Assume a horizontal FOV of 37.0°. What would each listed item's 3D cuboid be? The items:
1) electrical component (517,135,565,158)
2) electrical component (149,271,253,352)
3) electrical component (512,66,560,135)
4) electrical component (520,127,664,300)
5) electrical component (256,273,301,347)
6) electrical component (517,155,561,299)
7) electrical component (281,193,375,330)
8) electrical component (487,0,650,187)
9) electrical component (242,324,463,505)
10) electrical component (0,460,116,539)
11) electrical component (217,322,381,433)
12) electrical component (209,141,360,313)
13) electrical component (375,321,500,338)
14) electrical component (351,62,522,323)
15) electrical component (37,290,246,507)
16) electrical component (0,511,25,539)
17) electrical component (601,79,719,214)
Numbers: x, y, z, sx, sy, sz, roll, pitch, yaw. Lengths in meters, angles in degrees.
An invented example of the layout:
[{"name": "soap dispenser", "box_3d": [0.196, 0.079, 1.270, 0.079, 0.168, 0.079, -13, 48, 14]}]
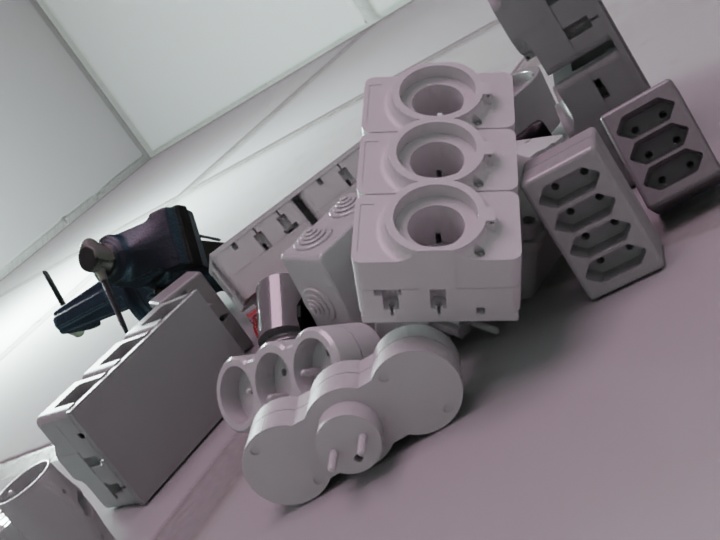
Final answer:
[{"name": "electrical component", "box_3d": [0.121, -0.058, 0.775, 0.050, 0.055, 0.089, -39, 16, -16]}, {"name": "electrical component", "box_3d": [-0.133, 0.047, 0.937, 0.047, 0.083, 0.076, -40, 16, -19]}, {"name": "electrical component", "box_3d": [0.128, -0.126, 0.960, 0.108, 0.060, 0.108, -32, 15, 10]}, {"name": "electrical component", "box_3d": [0.137, -0.040, 0.634, 0.047, 0.083, 0.075, -28, 16, 23]}, {"name": "electrical component", "box_3d": [-0.057, 0.047, 0.830, 0.043, 0.043, 0.081, -28, 48, 24]}, {"name": "electrical component", "box_3d": [0.076, -0.038, 0.702, 0.113, 0.057, 0.078, 18, 44, 23]}, {"name": "electrical component", "box_3d": [0.000, 0.000, 0.776, 0.048, 0.099, 0.100, 3, 38, 46]}, {"name": "electrical component", "box_3d": [0.152, -0.155, 0.756, 0.060, 0.186, 0.105, -29, 16, 19]}, {"name": "electrical component", "box_3d": [-0.005, 0.089, 0.601, 0.138, 0.052, 0.073, -31, 16, 13]}, {"name": "electrical component", "box_3d": [-0.207, 0.168, 0.737, 0.043, 0.077, 0.079, -37, 16, -8]}, {"name": "electrical component", "box_3d": [-0.028, 0.070, 0.709, 0.074, 0.052, 0.138, -3, -13, -41]}, {"name": "electrical component", "box_3d": [-0.049, -0.038, 1.011, 0.186, 0.060, 0.105, -38, -2, -12]}, {"name": "electrical component", "box_3d": [0.053, 0.019, 0.669, 0.076, 0.083, 0.047, 20, 44, 23]}, {"name": "electrical component", "box_3d": [0.046, -0.048, 0.624, 0.089, 0.061, 0.150, -1, 50, 6]}, {"name": "electrical component", "box_3d": [-0.162, 0.098, 0.829, 0.062, 0.089, 0.150, -19, 21, 45]}, {"name": "electrical component", "box_3d": [-0.255, 0.205, 0.776, 0.080, 0.051, 0.080, -32, 15, 10]}, {"name": "electrical component", "box_3d": [0.192, -0.073, 0.672, 0.047, 0.065, 0.077, -29, -13, 20]}]
